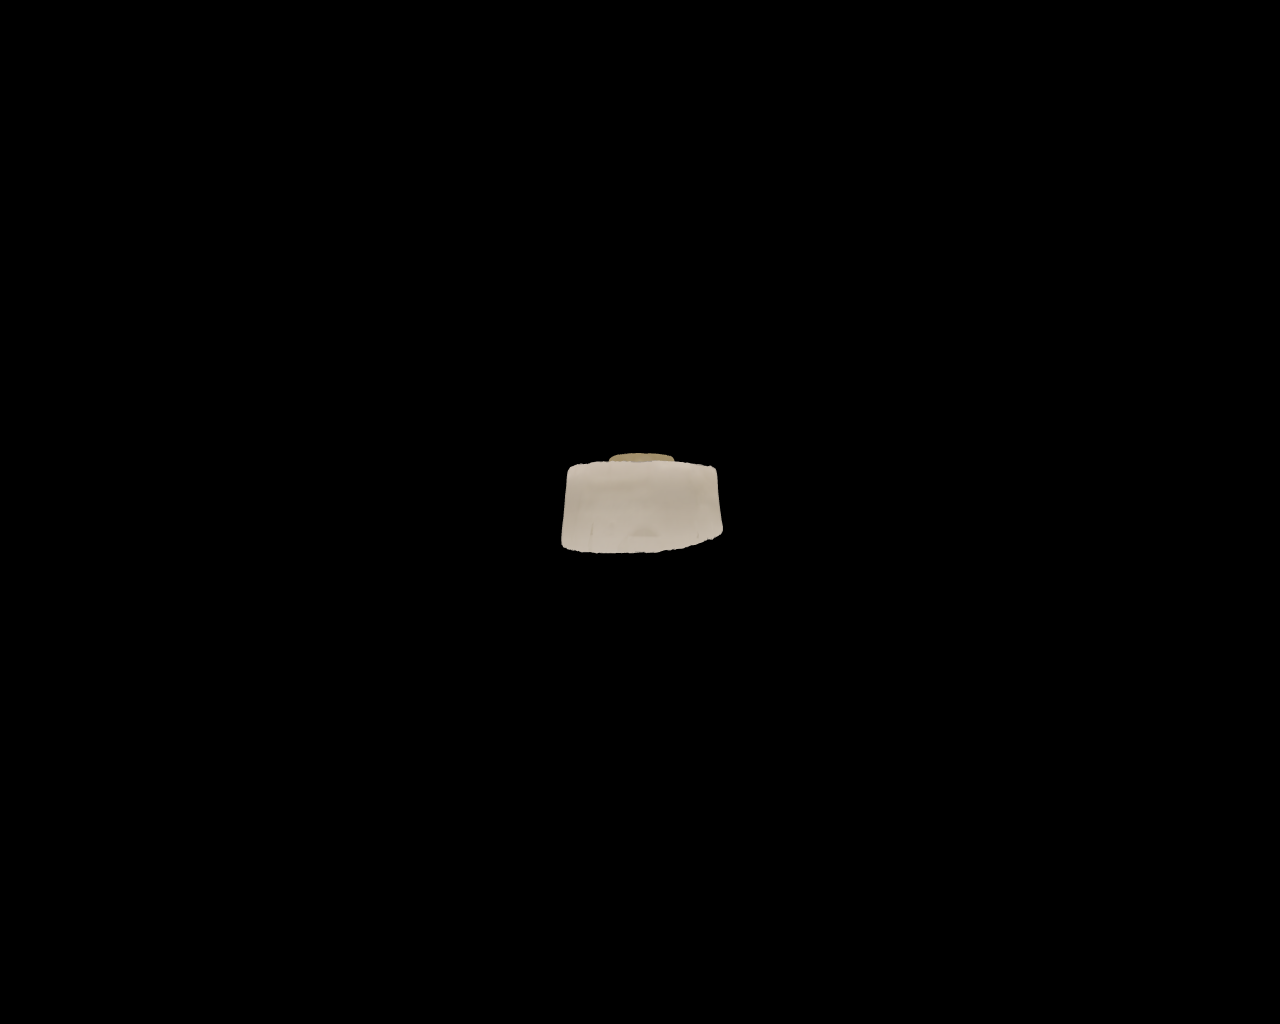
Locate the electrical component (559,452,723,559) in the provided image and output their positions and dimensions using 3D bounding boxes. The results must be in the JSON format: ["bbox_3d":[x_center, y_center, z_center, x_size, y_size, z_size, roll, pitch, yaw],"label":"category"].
[{"bbox_3d":[0.001,-0.003,0.650,0.099,0.064,0.099,0,-3,0],"label":"electrical component"}]
